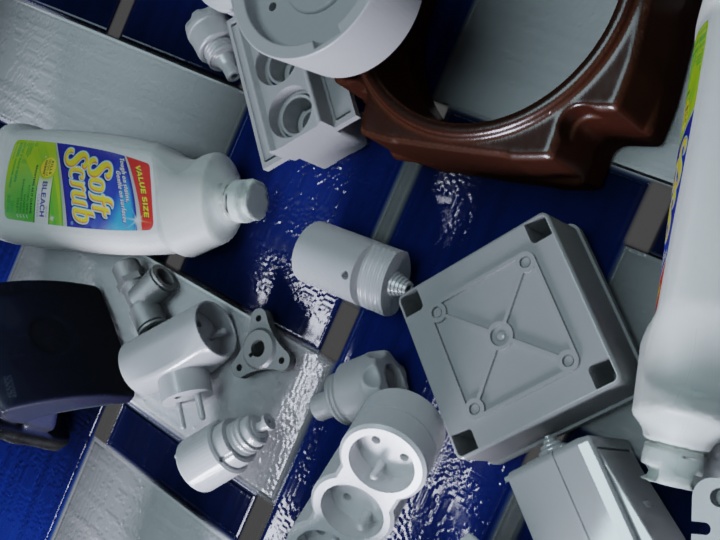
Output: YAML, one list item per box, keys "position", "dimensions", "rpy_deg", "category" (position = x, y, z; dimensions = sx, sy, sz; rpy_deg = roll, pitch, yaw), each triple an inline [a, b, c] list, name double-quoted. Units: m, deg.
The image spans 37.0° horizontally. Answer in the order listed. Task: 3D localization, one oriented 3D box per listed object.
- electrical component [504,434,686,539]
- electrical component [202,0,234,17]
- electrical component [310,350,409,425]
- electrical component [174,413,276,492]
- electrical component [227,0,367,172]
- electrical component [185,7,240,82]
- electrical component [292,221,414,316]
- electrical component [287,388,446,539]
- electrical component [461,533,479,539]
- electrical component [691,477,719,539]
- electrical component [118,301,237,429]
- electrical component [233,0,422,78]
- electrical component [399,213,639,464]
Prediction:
- position: [0.127, 0.128, 0.571]
  dimensions: [0.061, 0.062, 0.096]
  rpy_deg: [-33, 64, 25]
  category: "electrical component"
- position: [-0.078, -0.222, 0.790]
  dimensions: [0.080, 0.051, 0.080]
  rpy_deg: [-8, 76, 33]
  category: "electrical component"
- position: [-0.003, 0.078, 0.681]
  dimensions: [0.062, 0.043, 0.043]
  rpy_deg: [-24, 68, 29]
  category: "electrical component"
- position: [-0.090, 0.120, 0.732]
  dimensions: [0.078, 0.040, 0.040]
  rpy_deg: [-33, 63, 24]
  category: "electrical component"
- position: [-0.040, -0.135, 0.738]
  dimensions: [0.079, 0.063, 0.121]
  rpy_deg: [-27, 66, 27]
  category: "electrical component"
- position: [-0.106, -0.167, 0.807]
  dimensions: [0.035, 0.035, 0.061]
  rpy_deg: [-39, 63, 21]
  category: "electrical component"
- position: [0.000, 0.000, 0.695]
  dimensions: [0.081, 0.043, 0.043]
  rpy_deg: [21, 92, 35]
  category: "electrical component"
- position: [0.008, 0.123, 0.650]
  dimensions: [0.052, 0.073, 0.138]
  rpy_deg: [31, 124, 5]
  category: "electrical component"
- position: [0.079, 0.177, 0.591]
  dimensions: [0.076, 0.083, 0.047]
  rpy_deg: [-38, 53, -22]
  category: "electrical component"
- position: [0.197, 0.128, 0.526]
  dimensions: [0.058, 0.057, 0.078]
  rpy_deg: [-2, 79, 34]
  category: "electrical component"
- position: [-0.126, 0.073, 0.765]
  dimensions: [0.077, 0.044, 0.079]
  rpy_deg: [-27, 66, 27]
  category: "electrical component"
- position: [-0.013, -0.164, 0.624]
  dimensions: [0.108, 0.060, 0.108]
  rpy_deg: [-8, 75, 33]
  category: "electrical component"
- position: [0.093, 0.041, 0.616]
  dimensions: [0.109, 0.056, 0.108]
  rpy_deg: [-32, 64, 25]
  category: "electrical component"
